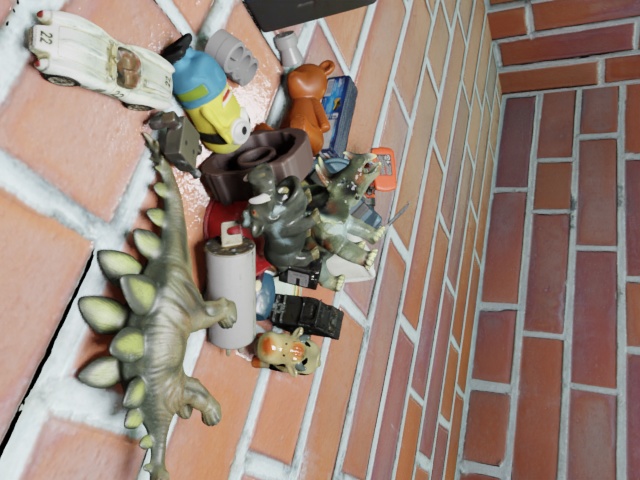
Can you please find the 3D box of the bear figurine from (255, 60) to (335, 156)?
[{"bbox_3d":[-0.039,-0.258,1.012,0.132,0.120,0.195,18,73,-58],"label":"bear figurine"}]

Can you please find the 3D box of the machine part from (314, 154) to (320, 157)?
[{"bbox_3d":[-0.021,-0.244,1.133,0.084,0.039,0.138,5,85,-71],"label":"machine part"}]

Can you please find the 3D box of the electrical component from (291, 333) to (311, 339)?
[{"bbox_3d":[-0.039,0.201,1.128,0.063,0.021,0.094,34,60,-59],"label":"electrical component"}]

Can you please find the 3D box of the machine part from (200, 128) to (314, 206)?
[{"bbox_3d":[-0.097,-0.120,0.855,0.179,0.180,0.055,-57,139,-45],"label":"machine part"}]

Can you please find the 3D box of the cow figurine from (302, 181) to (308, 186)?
[{"bbox_3d":[-0.069,-0.094,1.000,0.068,0.098,0.167,59,4,36],"label":"cow figurine"}]

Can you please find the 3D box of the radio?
[{"bbox_3d":[-0.009,-0.457,0.944,0.073,0.230,0.131,52,42,-51],"label":"radio"}]

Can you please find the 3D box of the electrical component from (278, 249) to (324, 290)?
[{"bbox_3d":[-0.036,0.055,0.957,0.119,0.075,0.048,107,-1,-61],"label":"electrical component"}]

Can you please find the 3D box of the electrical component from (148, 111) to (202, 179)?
[{"bbox_3d":[-0.201,-0.139,0.762,0.102,0.045,0.078,51,39,-70],"label":"electrical component"}]

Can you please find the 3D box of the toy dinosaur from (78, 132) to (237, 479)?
[{"bbox_3d":[-0.209,0.094,0.716,0.198,0.105,0.471,28,56,-55],"label":"toy dinosaur"}]

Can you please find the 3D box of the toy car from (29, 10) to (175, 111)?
[{"bbox_3d":[-0.258,-0.212,0.658,0.201,0.056,0.073,6,86,-63],"label":"toy car"}]

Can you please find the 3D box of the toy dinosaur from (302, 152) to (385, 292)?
[{"bbox_3d":[-0.002,-0.005,1.003,0.131,0.192,0.404,-60,-174,-32],"label":"toy dinosaur"}]

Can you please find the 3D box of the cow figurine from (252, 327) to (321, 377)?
[{"bbox_3d":[-0.056,0.209,0.986,0.194,0.127,0.085,38,55,-60],"label":"cow figurine"}]

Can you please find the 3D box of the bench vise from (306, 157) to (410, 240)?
[{"bbox_3d":[0.066,-0.096,1.165,0.128,0.224,0.240,-58,178,14],"label":"bench vise"}]

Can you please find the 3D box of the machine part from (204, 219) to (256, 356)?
[{"bbox_3d":[-0.139,0.082,0.838,0.079,0.079,0.242,-43,141,-54],"label":"machine part"}]

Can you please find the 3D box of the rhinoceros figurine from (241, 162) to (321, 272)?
[{"bbox_3d":[-0.059,-0.033,0.782,0.190,0.112,0.073,81,-6,-49],"label":"rhinoceros figurine"}]

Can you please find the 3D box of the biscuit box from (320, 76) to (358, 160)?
[{"bbox_3d":[0.035,-0.272,1.212,0.062,0.059,0.202,44,54,-53],"label":"biscuit box"}]

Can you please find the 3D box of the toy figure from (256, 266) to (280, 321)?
[{"bbox_3d":[-0.101,0.067,0.966,0.064,0.058,0.154,132,-27,-59],"label":"toy figure"}]

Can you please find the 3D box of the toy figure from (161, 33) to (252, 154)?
[{"bbox_3d":[-0.170,-0.212,0.804,0.082,0.089,0.180,-55,131,-24],"label":"toy figure"}]

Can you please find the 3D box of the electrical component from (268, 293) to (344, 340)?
[{"bbox_3d":[-0.022,0.147,1.015,0.134,0.115,0.058,39,61,-54],"label":"electrical component"}]
